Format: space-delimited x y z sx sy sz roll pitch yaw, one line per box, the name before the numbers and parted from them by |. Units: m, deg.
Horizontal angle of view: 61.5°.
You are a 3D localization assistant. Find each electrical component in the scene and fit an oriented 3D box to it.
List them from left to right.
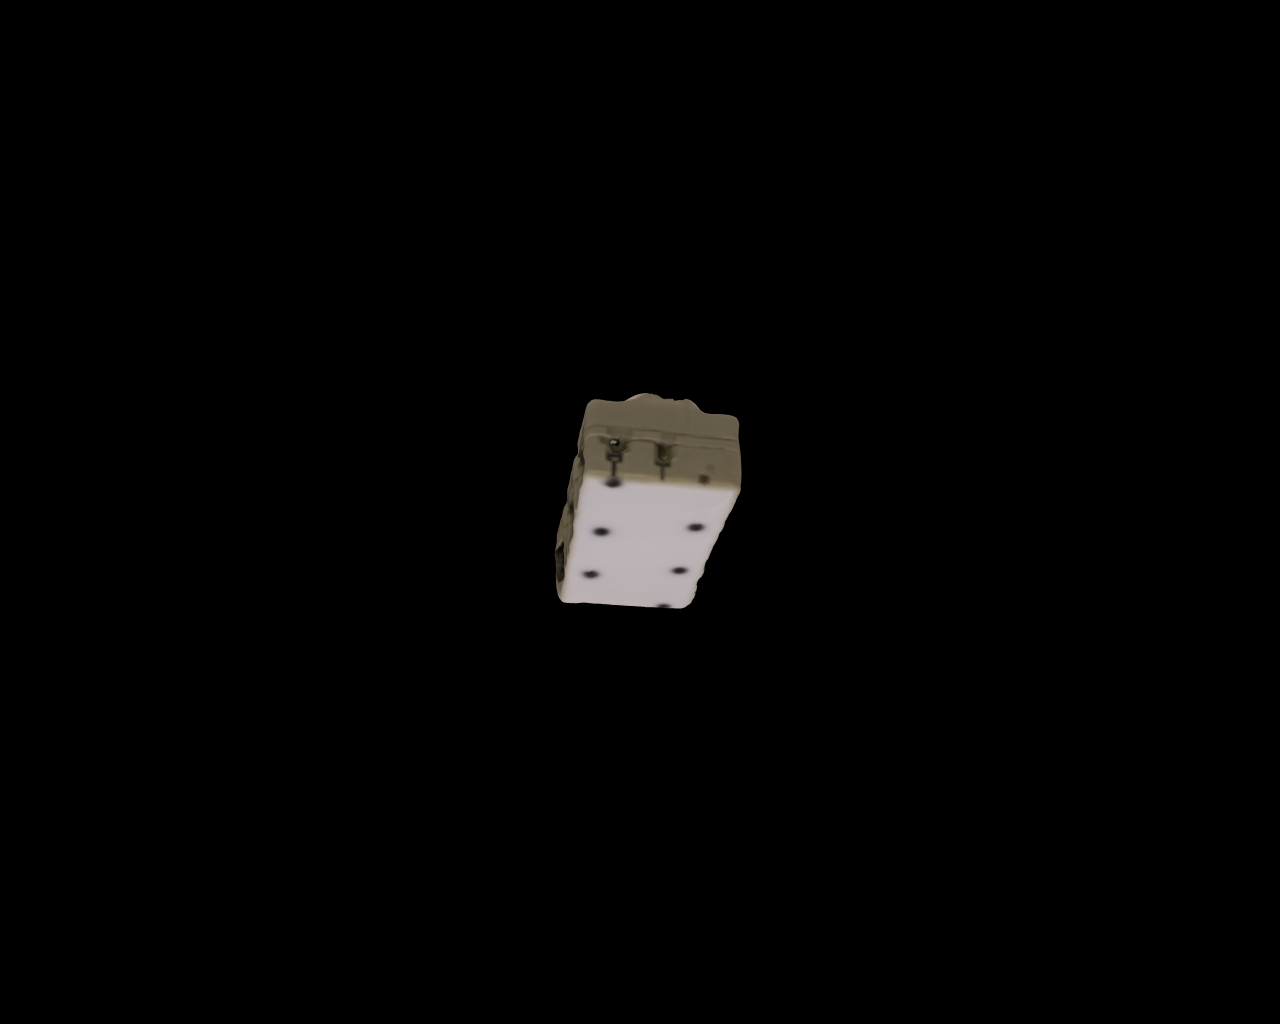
electrical component | 0.001 -0.003 0.650 0.089 0.062 0.150 6 -32 -9
